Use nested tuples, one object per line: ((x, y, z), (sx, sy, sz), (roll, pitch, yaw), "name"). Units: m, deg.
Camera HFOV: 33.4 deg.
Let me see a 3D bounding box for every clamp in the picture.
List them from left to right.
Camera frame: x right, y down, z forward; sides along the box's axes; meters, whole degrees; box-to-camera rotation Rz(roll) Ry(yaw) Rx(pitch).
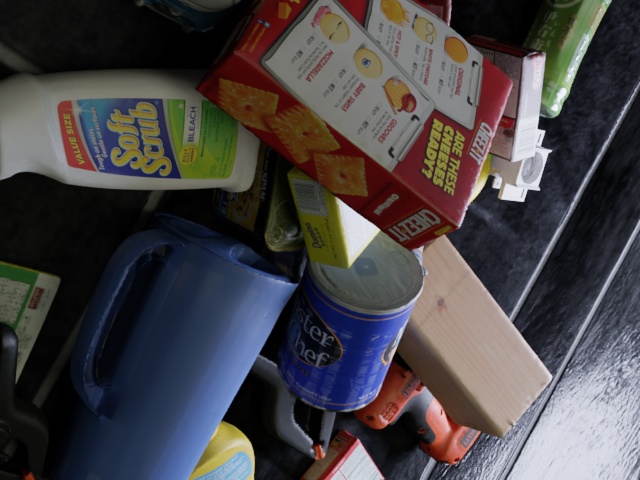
((-0.253, 0.135, 0.826), (0.120, 0.039, 0.171), (-33, 141, 0), "clamp")
((-0.017, 0.127, 1.064), (0.164, 0.036, 0.210), (-35, 126, -26), "clamp")

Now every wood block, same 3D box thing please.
((0.133, 0.095, 1.098), (0.090, 0.090, 0.206), (-45, 109, -18), "wood block")

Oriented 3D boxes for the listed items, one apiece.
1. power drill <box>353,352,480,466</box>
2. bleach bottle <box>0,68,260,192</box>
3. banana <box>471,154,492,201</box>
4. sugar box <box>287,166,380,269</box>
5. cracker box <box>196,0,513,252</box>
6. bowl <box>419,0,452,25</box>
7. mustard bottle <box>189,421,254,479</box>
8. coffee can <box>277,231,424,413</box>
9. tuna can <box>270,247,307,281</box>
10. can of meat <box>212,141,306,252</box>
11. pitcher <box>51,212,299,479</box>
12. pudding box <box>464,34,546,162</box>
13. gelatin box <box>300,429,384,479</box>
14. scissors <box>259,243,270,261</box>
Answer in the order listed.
((0.134, 0.161, 1.213), (0.184, 0.057, 0.187), (-50, 133, -8), "power drill")
((-0.163, -0.078, 0.809), (0.250, 0.068, 0.103), (-9, 117, -39), "bleach bottle")
((0.113, -0.051, 1.109), (0.197, 0.037, 0.069), (-22, 107, -37), "banana")
((0.043, -0.066, 0.910), (0.176, 0.048, 0.093), (-50, 139, -40), "sugar box")
((0.033, -0.119, 0.825), (0.213, 0.072, 0.164), (37, 55, -17), "cracker box")
((0.042, -0.197, 0.950), (0.161, 0.055, 0.162), (-18, 121, -34), "bowl")
((-0.105, 0.229, 1.012), (0.096, 0.058, 0.191), (-27, 126, -27), "mustard bottle")
((0.025, 0.071, 0.952), (0.102, 0.103, 0.140), (-23, 145, -35), "coffee can")
((-0.007, 0.001, 1.001), (0.086, 0.034, 0.086), (-40, 147, -33), "tuna can")
((-0.045, -0.051, 0.917), (0.057, 0.084, 0.102), (-4, 111, -44), "can of meat")
((-0.133, 0.105, 0.880), (0.149, 0.145, 0.243), (26, 94, -10), "pitcher")
((0.178, -0.145, 1.085), (0.039, 0.090, 0.113), (-16, 121, -36), "pudding box")
((0.025, 0.263, 1.175), (0.073, 0.030, 0.089), (-47, 135, -19), "gelatin box")
((-0.034, -0.045, 0.979), (0.201, 0.016, 0.096), (-54, 139, -11), "scissors")
